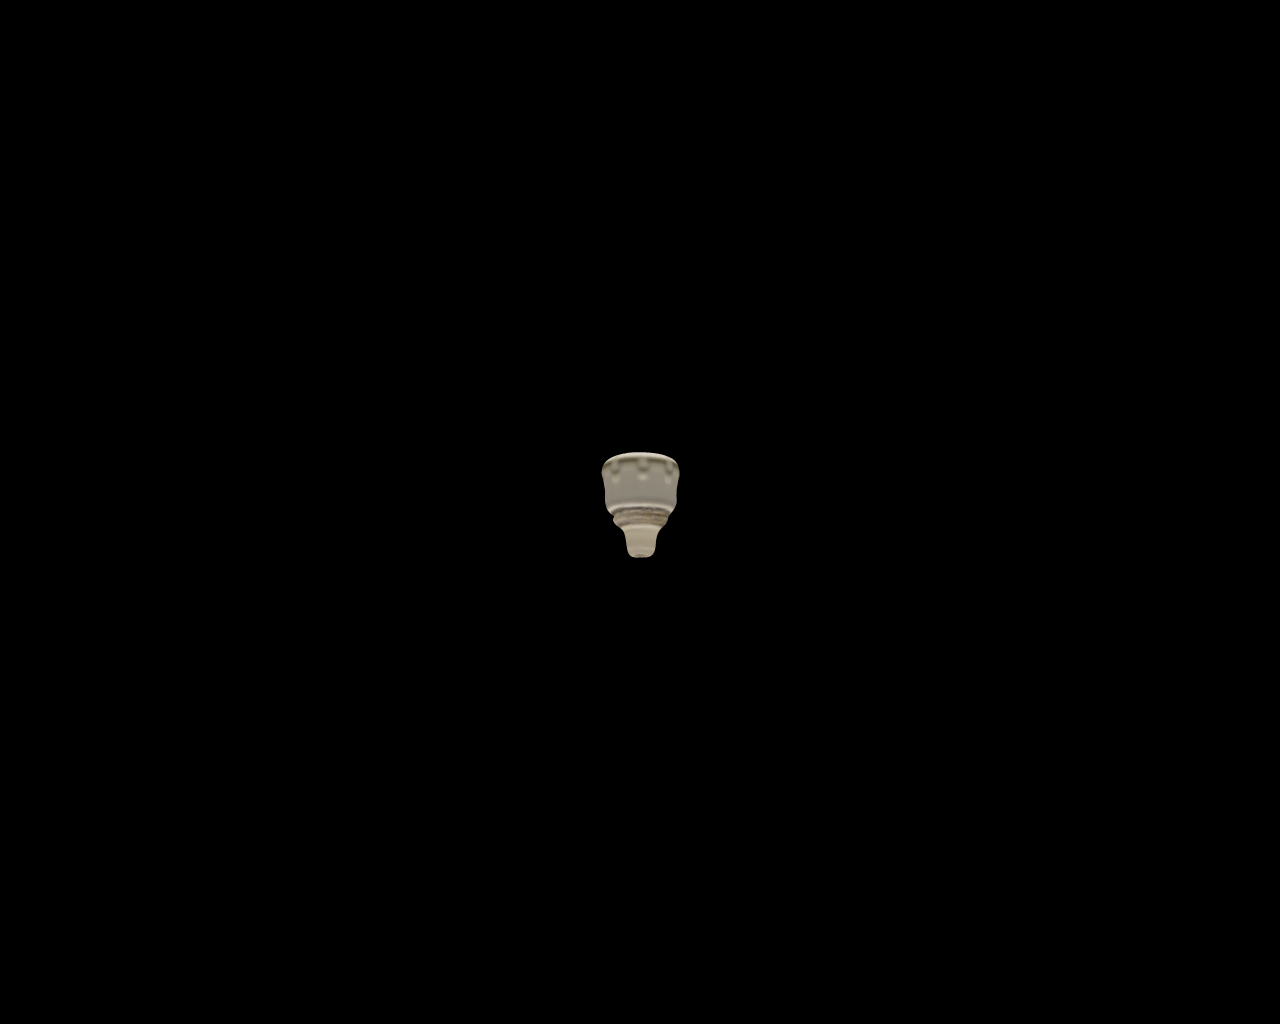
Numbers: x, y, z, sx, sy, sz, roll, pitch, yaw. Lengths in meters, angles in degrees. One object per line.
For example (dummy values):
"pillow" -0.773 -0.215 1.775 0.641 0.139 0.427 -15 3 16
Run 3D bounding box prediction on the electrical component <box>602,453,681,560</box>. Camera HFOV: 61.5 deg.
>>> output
"electrical component" 0.001 -0.003 0.650 0.048 0.062 0.048 0 -11 0
